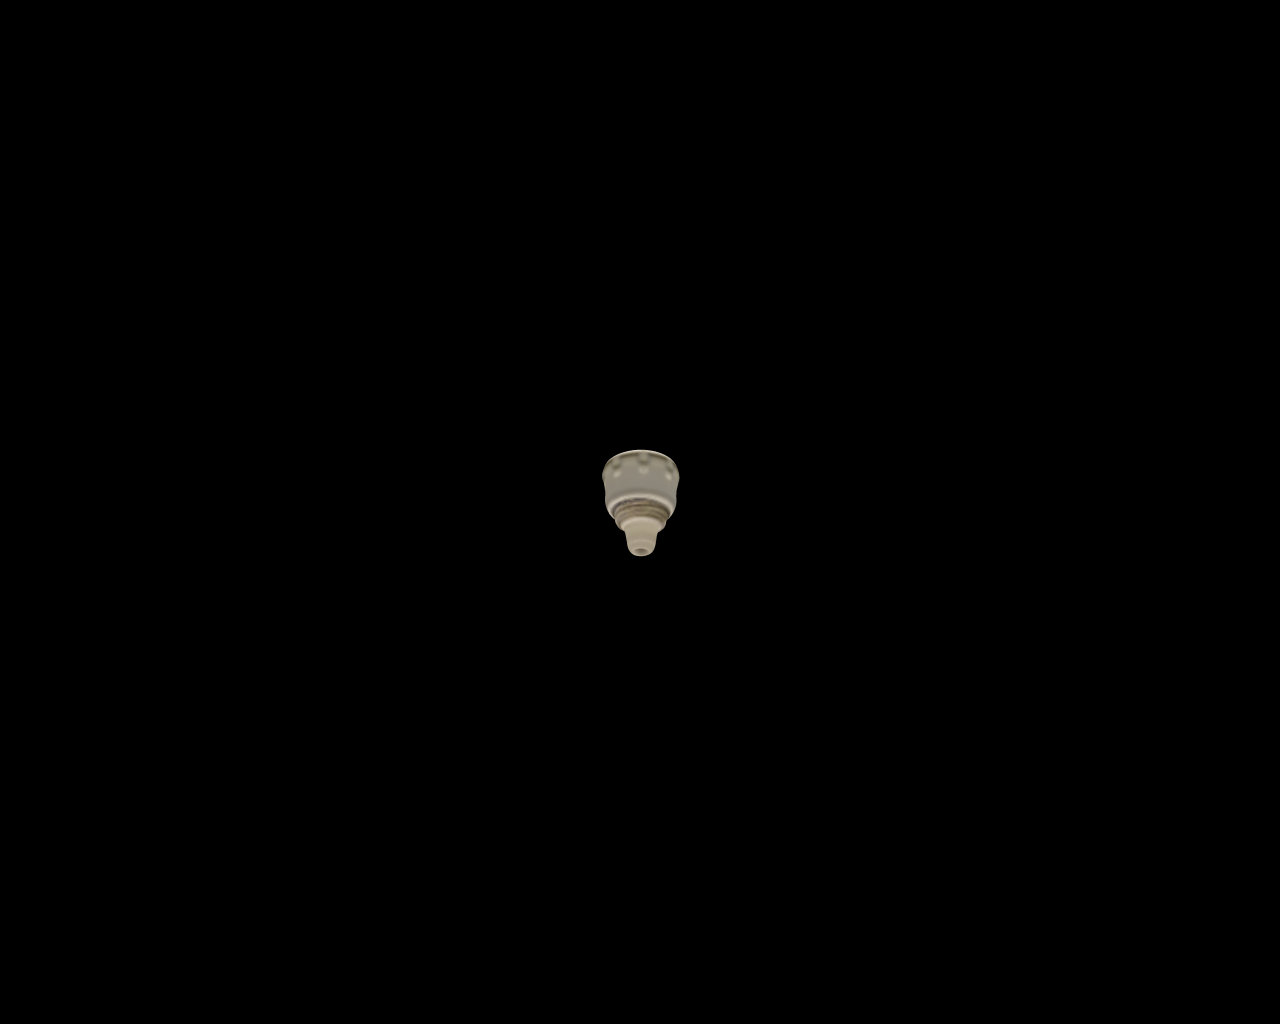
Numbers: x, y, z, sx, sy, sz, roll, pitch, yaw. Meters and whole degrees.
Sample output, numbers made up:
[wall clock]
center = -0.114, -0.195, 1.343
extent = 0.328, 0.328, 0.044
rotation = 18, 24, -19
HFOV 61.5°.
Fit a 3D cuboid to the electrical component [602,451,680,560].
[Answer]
[electrical component]
center = 0.001, -0.003, 0.650
extent = 0.048, 0.062, 0.048
rotation = 0, -27, 0
